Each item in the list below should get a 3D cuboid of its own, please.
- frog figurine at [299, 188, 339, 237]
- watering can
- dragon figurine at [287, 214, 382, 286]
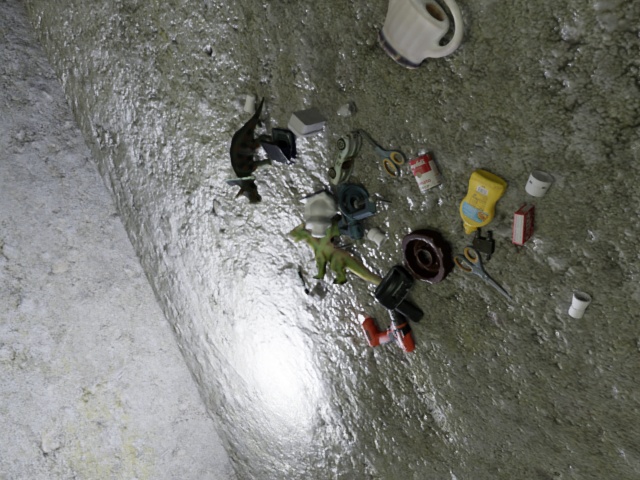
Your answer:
[{"bbox_3d":[0.006,-0.092,1.834,0.137,0.160,0.123,-17,-2,7],"label":"frog figurine"},{"bbox_3d":[0.231,-0.608,1.369,0.105,0.350,0.220,-27,-16,-41],"label":"watering can"},{"bbox_3d":[0.060,0.024,1.872,0.411,0.240,0.123,8,18,30],"label":"dragon figurine"}]
